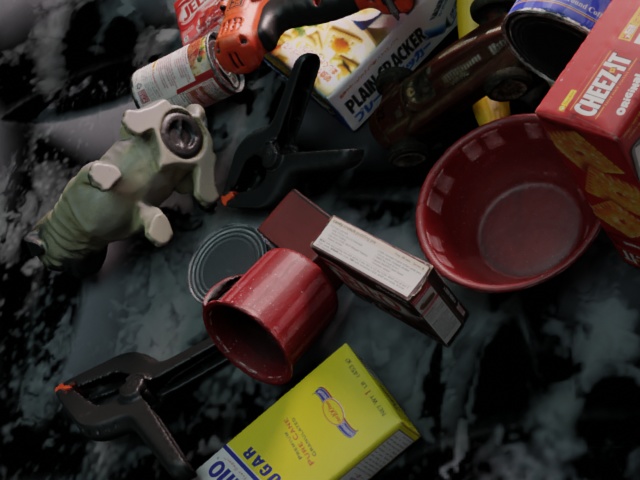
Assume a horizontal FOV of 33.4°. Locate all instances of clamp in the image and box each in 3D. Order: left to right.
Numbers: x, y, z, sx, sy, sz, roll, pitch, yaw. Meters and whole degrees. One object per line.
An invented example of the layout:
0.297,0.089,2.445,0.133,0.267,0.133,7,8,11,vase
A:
-0.152,0.134,0.965,0.210,0.036,0.164,0,45,39,clamp
-0.029,-0.074,0.988,0.172,0.039,0.120,-51,51,33,clamp

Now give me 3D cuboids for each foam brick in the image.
-0.006,0.001,0.954,0.051,0.053,0.078,-49,49,-3,foam brick

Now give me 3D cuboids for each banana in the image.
0.144,-0.170,0.955,0.037,0.069,0.198,-8,73,10,banana

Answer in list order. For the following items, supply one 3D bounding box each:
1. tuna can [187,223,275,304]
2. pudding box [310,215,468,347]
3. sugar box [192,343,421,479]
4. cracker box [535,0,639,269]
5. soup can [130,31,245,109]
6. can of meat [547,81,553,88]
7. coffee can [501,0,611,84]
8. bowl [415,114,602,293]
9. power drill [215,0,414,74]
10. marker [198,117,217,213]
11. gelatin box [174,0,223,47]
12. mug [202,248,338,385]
-0.079,0.030,0.993,0.086,0.033,0.086,-15,57,23,tuna can
0.057,0.033,0.873,0.114,0.090,0.039,26,77,38,pudding box
-0.016,0.176,0.862,0.176,0.048,0.093,-40,50,3,sugar box
0.251,-0.086,0.747,0.072,0.213,0.164,28,79,41,cracker box
-0.139,-0.167,1.119,0.102,0.068,0.068,-21,54,23,soup can
0.235,-0.137,0.871,0.058,0.083,0.102,24,76,38,can of meat
0.213,-0.192,0.792,0.103,0.102,0.140,24,76,38,coffee can
0.161,-0.020,0.864,0.162,0.055,0.162,-15,57,23,bowl
-0.003,-0.240,0.993,0.188,0.057,0.184,-14,43,25,power drill
-0.120,-0.079,1.090,0.020,0.020,0.121,-23,54,18,marker
-0.118,-0.255,1.177,0.089,0.030,0.073,-32,52,23,gelatin box
-0.047,0.059,0.907,0.117,0.093,0.081,14,48,37,mug
